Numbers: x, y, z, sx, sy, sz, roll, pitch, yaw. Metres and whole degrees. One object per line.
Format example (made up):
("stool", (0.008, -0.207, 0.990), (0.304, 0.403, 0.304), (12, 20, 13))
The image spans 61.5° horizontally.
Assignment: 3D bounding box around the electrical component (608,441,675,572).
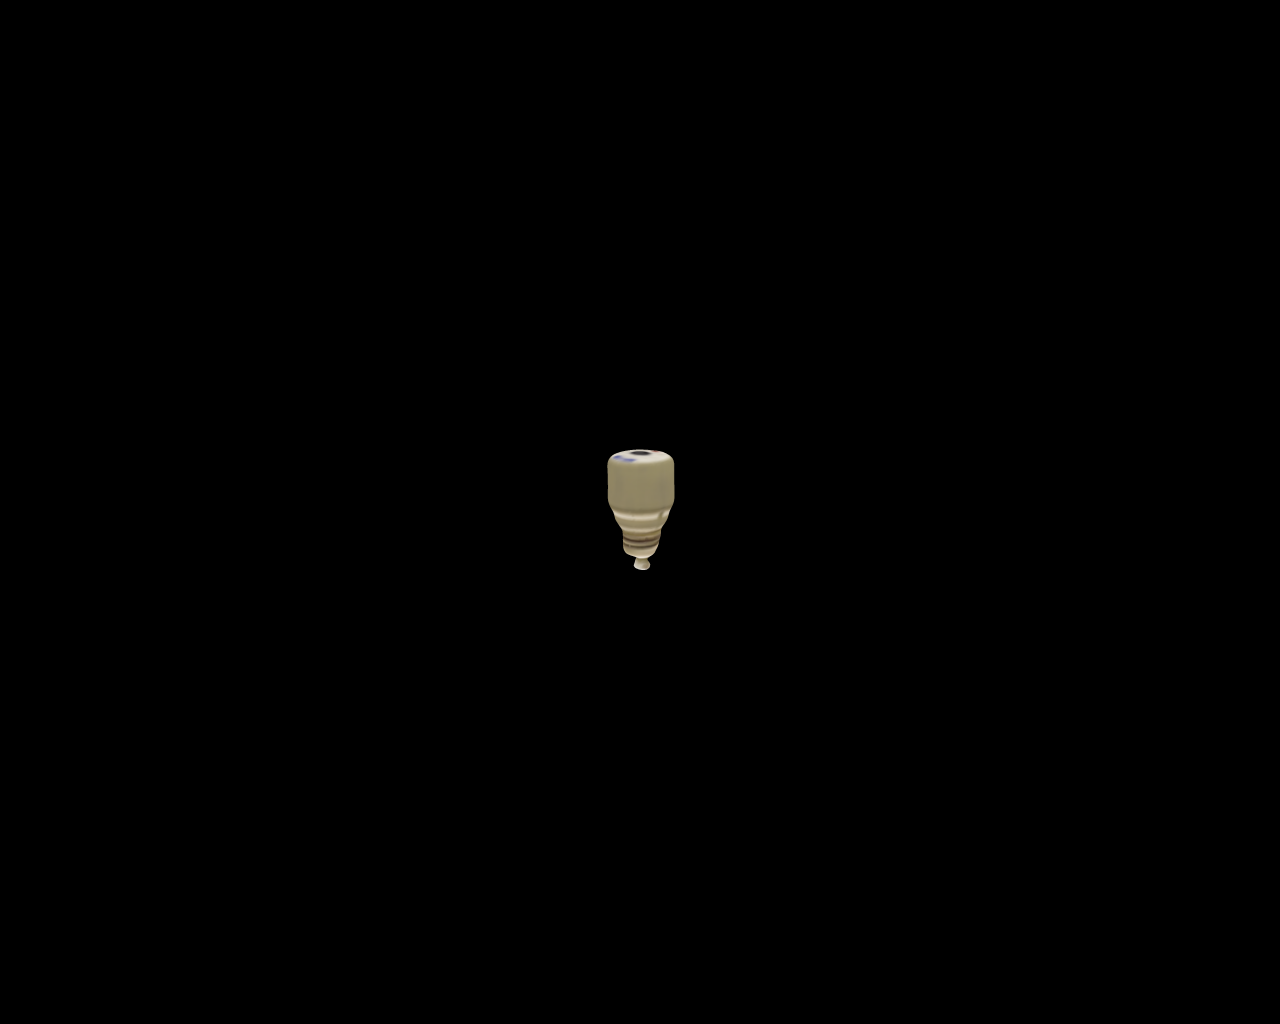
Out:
("electrical component", (0.001, -0.003, 0.650), (0.040, 0.078, 0.040), (0, 15, 0))
